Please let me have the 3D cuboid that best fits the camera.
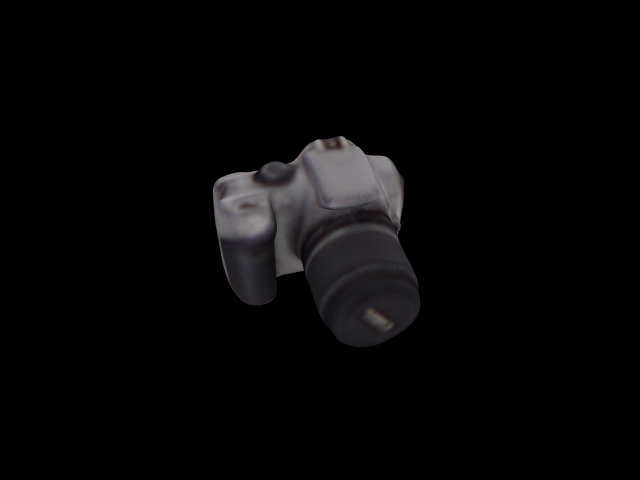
[{"bbox_3d":[0.004,0.001,0.400,0.143,0.101,0.136,-11,47,-11],"label":"camera"}]
